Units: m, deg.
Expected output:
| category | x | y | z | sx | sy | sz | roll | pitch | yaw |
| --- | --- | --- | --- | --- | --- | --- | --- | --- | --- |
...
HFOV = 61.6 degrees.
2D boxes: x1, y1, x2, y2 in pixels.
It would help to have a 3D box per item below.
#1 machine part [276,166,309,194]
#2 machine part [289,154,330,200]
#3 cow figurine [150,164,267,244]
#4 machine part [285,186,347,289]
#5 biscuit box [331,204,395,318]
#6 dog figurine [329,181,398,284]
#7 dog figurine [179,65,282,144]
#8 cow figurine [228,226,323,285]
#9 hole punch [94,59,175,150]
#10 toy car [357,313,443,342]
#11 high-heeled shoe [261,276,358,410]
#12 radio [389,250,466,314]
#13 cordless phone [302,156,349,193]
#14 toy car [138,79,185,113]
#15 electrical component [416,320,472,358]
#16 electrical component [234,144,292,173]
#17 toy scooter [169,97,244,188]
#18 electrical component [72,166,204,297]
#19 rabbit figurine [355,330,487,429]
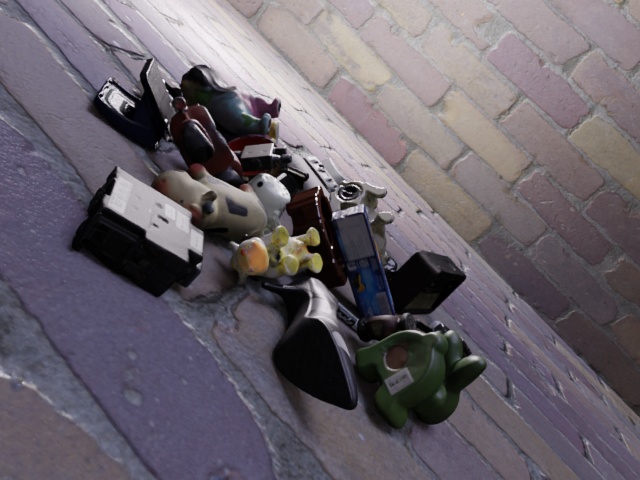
| category | x | y | z | sx | sy | sz | roll | pitch | yaw |
| --- | --- | --- | --- | --- | --- | --- | --- | --- | --- |
| machine part | -0.078 | -0.114 | 1.063 | 0.084 | 0.039 | 0.139 | 27 | 35 | 6 |
| machine part | -0.030 | -0.103 | 1.146 | 0.079 | 0.079 | 0.243 | 21 | 30 | -53 |
| cow figurine | -0.149 | -0.041 | 0.735 | 0.194 | 0.085 | 0.127 | 22 | 21 | -52 |
| machine part | -0.002 | -0.003 | 0.907 | 0.179 | 0.056 | 0.179 | -17 | 90 | -79 |
| biscuit box | 0.076 | 0.044 | 0.925 | 0.063 | 0.059 | 0.202 | -77 | 150 | -72 |
| dog figurine | 0.086 | -0.009 | 1.084 | 0.190 | 0.121 | 0.172 | 76 | 4 | -49 |
| dog figurine | -0.192 | -0.242 | 1.065 | 0.219 | 0.191 | 0.108 | 18 | 47 | 5 |
| cow figurine | -0.075 | 0.023 | 0.746 | 0.167 | 0.098 | 0.068 | 0 | 79 | -57 |
| hole punch | -0.280 | -0.204 | 0.833 | 0.142 | 0.092 | 0.115 | -111 | -178 | -58 |
| toy car | 0.138 | 0.162 | 0.878 | 0.202 | 0.089 | 0.053 | 35 | 49 | -52 |
| high-heeled shoe | 0.011 | 0.128 | 0.685 | 0.145 | 0.086 | 0.249 | 25 | 19 | -42 |
| radio | 0.235 | 0.096 | 1.191 | 0.073 | 0.131 | 0.229 | 50 | 18 | 24 |
| cordless phone | -0.029 | -0.142 | 1.274 | 0.184 | 0.088 | 0.147 | 4 | 42 | -48 |
| toy car | -0.250 | -0.220 | 0.959 | 0.202 | 0.056 | 0.073 | 50 | 11 | 17 |
| electrical component | 0.223 | 0.198 | 1.027 | 0.119 | 0.075 | 0.048 | 39 | 17 | -30 |
| electrical component | -0.098 | -0.132 | 0.901 | 0.078 | 0.102 | 0.045 | -102 | -176 | -59 |
| toy scooter | -0.181 | -0.145 | 0.828 | 0.135 | 0.075 | 0.183 | 59 | -4 | 26 |
| electrical component | -0.190 | -0.005 | 0.591 | 0.134 | 0.058 | 0.115 | 36 | 21 | -25 |
| rabbit figurine | 0.153 | 0.199 | 0.783 | 0.170 | 0.159 | 0.121 | 50 | 0 | -41 |
